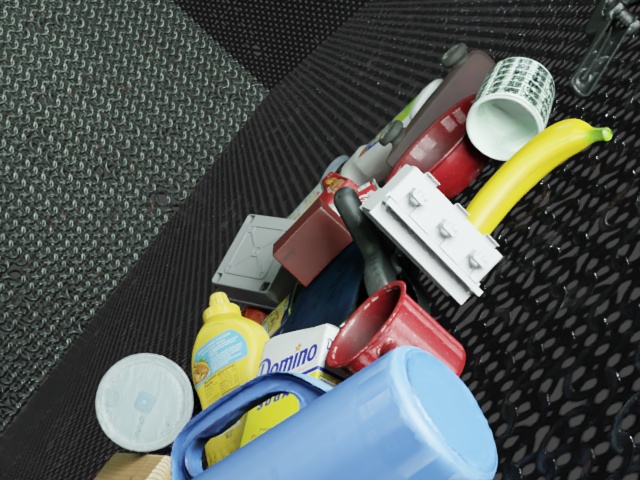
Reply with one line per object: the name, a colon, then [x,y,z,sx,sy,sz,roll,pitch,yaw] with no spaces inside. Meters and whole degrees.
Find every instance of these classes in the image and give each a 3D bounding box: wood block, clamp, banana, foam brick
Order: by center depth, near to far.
banana: [0.190,-0.054,1.026,0.198,0.037,0.069,-44,13,19]
clamp: [0.074,0.032,1.036,0.039,0.120,0.171,-40,49,31]
clamp: [0.318,-0.230,1.133,0.165,0.036,0.210,-44,11,16]
wood block: [-0.188,0.289,1.137,0.090,0.090,0.206,-52,13,-23]
foam brick: [-0.008,0.001,1.156,0.078,0.053,0.051,-44,10,10]

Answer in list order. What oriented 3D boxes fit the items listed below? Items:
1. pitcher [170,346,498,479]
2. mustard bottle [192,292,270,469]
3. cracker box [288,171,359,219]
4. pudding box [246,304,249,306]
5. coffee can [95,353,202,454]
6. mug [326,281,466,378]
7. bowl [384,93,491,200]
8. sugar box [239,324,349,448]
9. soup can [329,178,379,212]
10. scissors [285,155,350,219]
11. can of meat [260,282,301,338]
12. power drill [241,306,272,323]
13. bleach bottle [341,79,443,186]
pitcher: [-0.004,0.172,0.754,0.243,0.149,0.145,-39,14,22]
mustard bottle: [-0.088,0.139,1.101,0.096,0.058,0.192,-36,53,29]
cracker box: [-0.019,0.009,1.471,0.213,0.072,0.164,-49,11,0]
pudding box: [-0.074,0.047,1.612,0.113,0.039,0.090,-52,13,-18]
coffee can: [-0.185,0.184,1.180,0.102,0.103,0.140,-50,-7,-10]
mug: [0.067,0.096,0.873,0.093,0.081,0.117,-48,12,0]
bowl: [0.150,-0.095,1.246,0.162,0.055,0.162,-45,13,13]
sugar box: [-0.026,0.165,0.920,0.094,0.048,0.176,-20,52,47]
soup can: [0.035,-0.017,1.232,0.102,0.068,0.068,-30,14,5]
scissors: [-0.011,-0.068,1.590,0.201,0.016,0.096,-27,-39,-48]
can of meat: [-0.036,0.109,1.251,0.084,0.057,0.102,-45,11,21]
power drill: [-0.123,0.175,1.348,0.185,0.057,0.187,-33,22,39]
bleach bottle: [0.099,-0.126,1.510,0.251,0.068,0.102,-37,15,48]
